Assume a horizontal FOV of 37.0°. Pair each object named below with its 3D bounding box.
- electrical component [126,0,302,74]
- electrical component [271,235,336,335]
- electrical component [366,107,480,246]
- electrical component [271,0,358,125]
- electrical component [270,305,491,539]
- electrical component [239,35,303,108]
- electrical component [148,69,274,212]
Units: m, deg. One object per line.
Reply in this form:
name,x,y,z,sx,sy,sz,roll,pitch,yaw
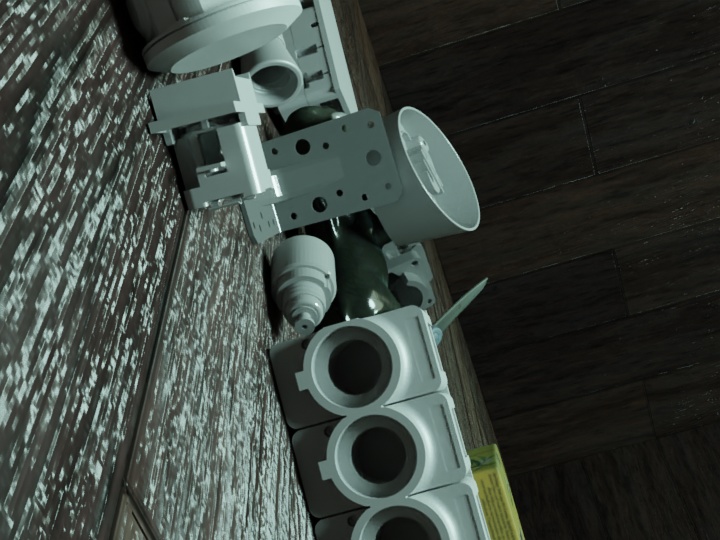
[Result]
electrical component,-0.073,-0.130,0.519,0.080,0.080,0.051,-46,114,-82
electrical component,-0.034,0.012,0.656,0.078,0.040,0.040,-96,168,-56
electrical component,0.040,-0.067,0.772,0.099,0.064,0.099,-18,90,-75
electrical component,-0.051,-0.192,0.922,0.105,0.060,0.186,61,14,-62
electrical component,0.013,0.104,0.611,0.062,0.089,0.150,36,38,-79
electrical component,-0.069,-0.154,0.770,0.044,0.044,0.065,65,6,-54
electrical component,-0.071,-0.063,0.533,0.081,0.042,0.063,-59,136,-80
